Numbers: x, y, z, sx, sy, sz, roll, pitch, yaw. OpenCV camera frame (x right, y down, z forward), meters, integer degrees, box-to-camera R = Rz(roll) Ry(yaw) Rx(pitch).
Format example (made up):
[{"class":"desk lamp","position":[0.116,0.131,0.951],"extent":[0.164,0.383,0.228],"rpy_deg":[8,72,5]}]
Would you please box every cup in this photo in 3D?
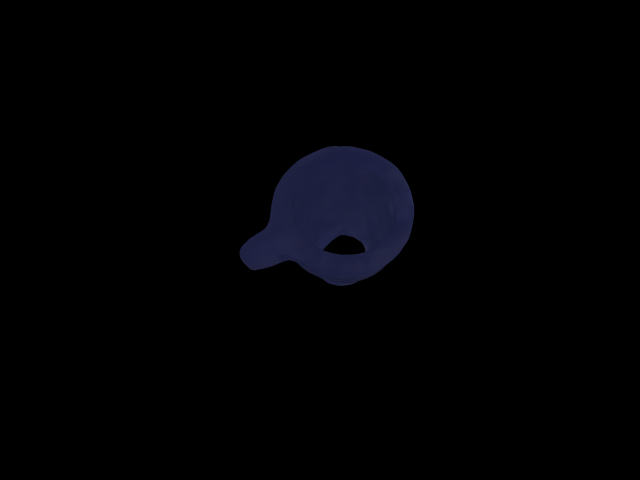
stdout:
[{"class":"cup","position":[0.004,0.001,0.400],"extent":[0.118,0.095,0.091],"rpy_deg":[-26,69,-11]}]
